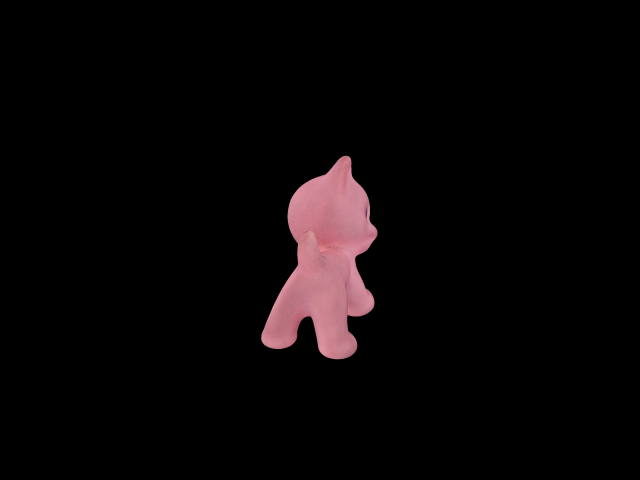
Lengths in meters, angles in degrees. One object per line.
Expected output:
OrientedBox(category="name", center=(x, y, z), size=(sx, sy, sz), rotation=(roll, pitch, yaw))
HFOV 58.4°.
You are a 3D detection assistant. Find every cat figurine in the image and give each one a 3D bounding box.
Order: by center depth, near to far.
OrientedBox(category="cat figurine", center=(0.004, 0.001, 0.400), size=(0.067, 0.118, 0.128), rotation=(4, 19, 12))
